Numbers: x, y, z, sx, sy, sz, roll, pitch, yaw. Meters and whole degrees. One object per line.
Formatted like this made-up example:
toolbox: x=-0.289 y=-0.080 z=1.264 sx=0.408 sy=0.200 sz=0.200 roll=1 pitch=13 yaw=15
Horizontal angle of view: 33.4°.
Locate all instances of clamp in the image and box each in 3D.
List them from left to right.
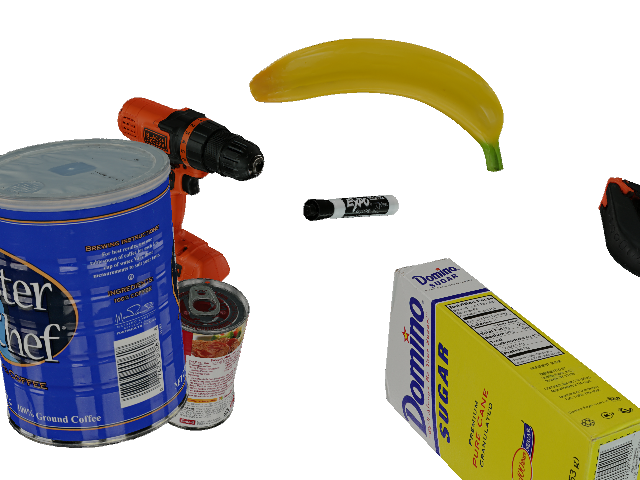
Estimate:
clamp: x=0.256 y=0.016 z=0.708 sx=0.120 sy=0.039 sz=0.171 roll=-5 pitch=45 yaw=-25

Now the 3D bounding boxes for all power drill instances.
power drill: x=-0.134 y=-0.045 z=1.118 sx=0.185 sy=0.188 sz=0.057 roll=25 pitch=36 yaw=32

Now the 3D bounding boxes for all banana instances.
banana: x=0.052 y=-0.105 z=0.745 sx=0.197 sy=0.069 sz=0.037 roll=15 pitch=-2 yaw=-15

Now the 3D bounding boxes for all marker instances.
marker: x=0.027 y=-0.029 z=0.945 sx=0.020 sy=0.020 sz=0.120 roll=0 pitch=4 yaw=40

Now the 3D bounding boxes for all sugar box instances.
sugar box: x=0.096 y=0.089 z=0.567 sx=0.048 sy=0.093 sz=0.176 roll=-12 pitch=29 yaw=-27

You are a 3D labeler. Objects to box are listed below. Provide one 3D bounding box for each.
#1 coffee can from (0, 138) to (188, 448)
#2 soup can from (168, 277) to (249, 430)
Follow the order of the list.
coffee can: x=-0.128 y=0.026 z=0.581 sx=0.103 sy=0.140 sz=0.103 roll=-2 pitch=22 yaw=1
soup can: x=-0.095 y=0.090 z=0.839 sx=0.068 sy=0.102 sz=0.068 roll=7 pitch=33 yaw=-5
